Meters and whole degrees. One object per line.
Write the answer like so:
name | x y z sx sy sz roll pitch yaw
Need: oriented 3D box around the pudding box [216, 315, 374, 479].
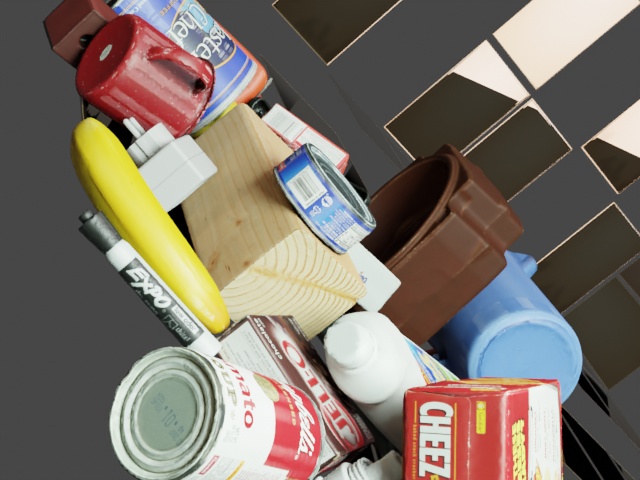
pudding box | -0.016 0.105 0.729 0.113 0.039 0.090 53 11 14

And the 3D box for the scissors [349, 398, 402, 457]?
scissors | 0.048 0.167 0.846 0.096 0.016 0.202 45 11 -19

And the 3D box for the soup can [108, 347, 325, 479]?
soup can | -0.051 0.097 0.545 0.102 0.068 0.068 32 21 -56

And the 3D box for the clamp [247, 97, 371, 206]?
clamp | -0.017 -0.077 1.192 0.164 0.036 0.210 42 -8 3

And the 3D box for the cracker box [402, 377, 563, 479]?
cracker box | 0.112 0.175 0.708 0.213 0.072 0.164 13 76 -68

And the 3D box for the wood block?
wood block | -0.048 -0.014 0.875 0.090 0.090 0.206 44 12 -35

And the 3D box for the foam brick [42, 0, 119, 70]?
foam brick | -0.193 -0.172 0.928 0.078 0.053 0.051 38 16 -44

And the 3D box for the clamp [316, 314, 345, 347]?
clamp | -0.001 0.063 0.919 0.171 0.039 0.120 44 -1 9

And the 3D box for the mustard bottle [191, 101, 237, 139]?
mustard bottle | -0.053 -0.064 1.108 0.191 0.058 0.096 46 -2 -24

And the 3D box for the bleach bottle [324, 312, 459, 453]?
bleach bottle | 0.067 0.121 0.806 0.250 0.068 0.103 44 17 -57

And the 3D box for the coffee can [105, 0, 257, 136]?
coffee can | -0.144 -0.184 1.027 0.140 0.103 0.103 46 12 -20

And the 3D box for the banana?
banana | -0.124 -0.021 0.729 0.198 0.037 0.069 55 14 24

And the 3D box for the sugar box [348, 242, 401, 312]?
sugar box | -0.007 0.001 0.991 0.093 0.048 0.176 42 -2 -32

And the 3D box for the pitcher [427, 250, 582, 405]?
pitcher | 0.162 0.090 1.070 0.145 0.149 0.243 19 11 -11

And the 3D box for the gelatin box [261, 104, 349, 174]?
gelatin box | -0.020 -0.075 1.005 0.089 0.030 0.073 37 -30 9

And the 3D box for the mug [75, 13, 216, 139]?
mug | -0.138 -0.133 0.873 0.117 0.093 0.081 -2 -27 45

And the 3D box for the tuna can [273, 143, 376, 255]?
tuna can | 0.004 -0.032 0.811 0.086 0.034 0.086 49 11 -13

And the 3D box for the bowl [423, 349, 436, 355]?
bowl | 0.168 0.176 1.200 0.162 0.055 0.162 48 11 -13

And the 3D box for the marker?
marker | -0.108 0.028 0.672 0.121 0.020 0.020 49 11 -6

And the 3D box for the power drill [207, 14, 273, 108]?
power drill | -0.117 -0.194 1.202 0.184 0.057 0.187 44 -2 1
